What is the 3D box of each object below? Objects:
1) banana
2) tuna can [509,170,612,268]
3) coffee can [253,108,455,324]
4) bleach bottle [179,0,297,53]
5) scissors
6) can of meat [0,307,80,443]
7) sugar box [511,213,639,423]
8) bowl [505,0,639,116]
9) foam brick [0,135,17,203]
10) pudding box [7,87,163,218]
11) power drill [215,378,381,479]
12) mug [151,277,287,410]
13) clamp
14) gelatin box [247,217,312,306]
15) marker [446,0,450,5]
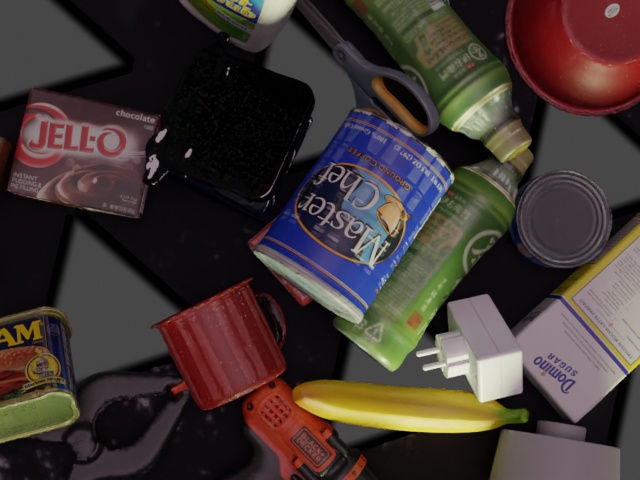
[{"bbox_3d":[0.071,0.138,0.901,0.197,0.070,0.037,4,66,-7],"label":"banana"},{"bbox_3d":[0.210,-0.018,0.938,0.086,0.034,0.086,0,88,-6],"label":"tuna can"},{"bbox_3d":[0.027,-0.019,0.854,0.103,0.103,0.140,35,82,-4],"label":"coffee can"},{"bbox_3d":[-0.060,-0.213,0.808,0.102,0.251,0.068,37,84,-4],"label":"bleach bottle"},{"bbox_3d":[0.024,-0.142,0.925,0.016,0.096,0.202,-30,59,-34],"label":"scissors"},{"bbox_3d":[-0.247,0.111,0.855,0.102,0.057,0.084,-14,52,-6],"label":"can of meat"},{"bbox_3d":[0.251,0.067,0.934,0.176,0.048,0.093,-41,92,-2],"label":"sugar box"},{"bbox_3d":[0.248,-0.193,0.939,0.162,0.055,0.162,0,87,-6],"label":"bowl"},{"bbox_3d":[-0.283,-0.063,0.867,0.051,0.078,0.053,17,86,-7],"label":"foam brick"},{"bbox_3d":[-0.196,-0.071,0.895,0.113,0.039,0.090,12,86,-6],"label":"pudding box"},{"bbox_3d":[-0.039,0.237,0.892,0.187,0.057,0.184,-44,89,-9],"label":"power drill"},{"bbox_3d":[-0.072,0.083,0.882,0.117,0.093,0.081,-26,90,-48],"label":"mug"},{"bbox_3d":[-0.195,0.181,0.884,0.210,0.036,0.164,-22,82,-9],"label":"clamp"},{"bbox_3d":[-0.006,0.001,0.917,0.089,0.030,0.073,-41,92,-6],"label":"gelatin box"},{"bbox_3d":[0.105,-0.221,0.943,0.020,0.020,0.121,-1,88,-6],"label":"marker"}]
